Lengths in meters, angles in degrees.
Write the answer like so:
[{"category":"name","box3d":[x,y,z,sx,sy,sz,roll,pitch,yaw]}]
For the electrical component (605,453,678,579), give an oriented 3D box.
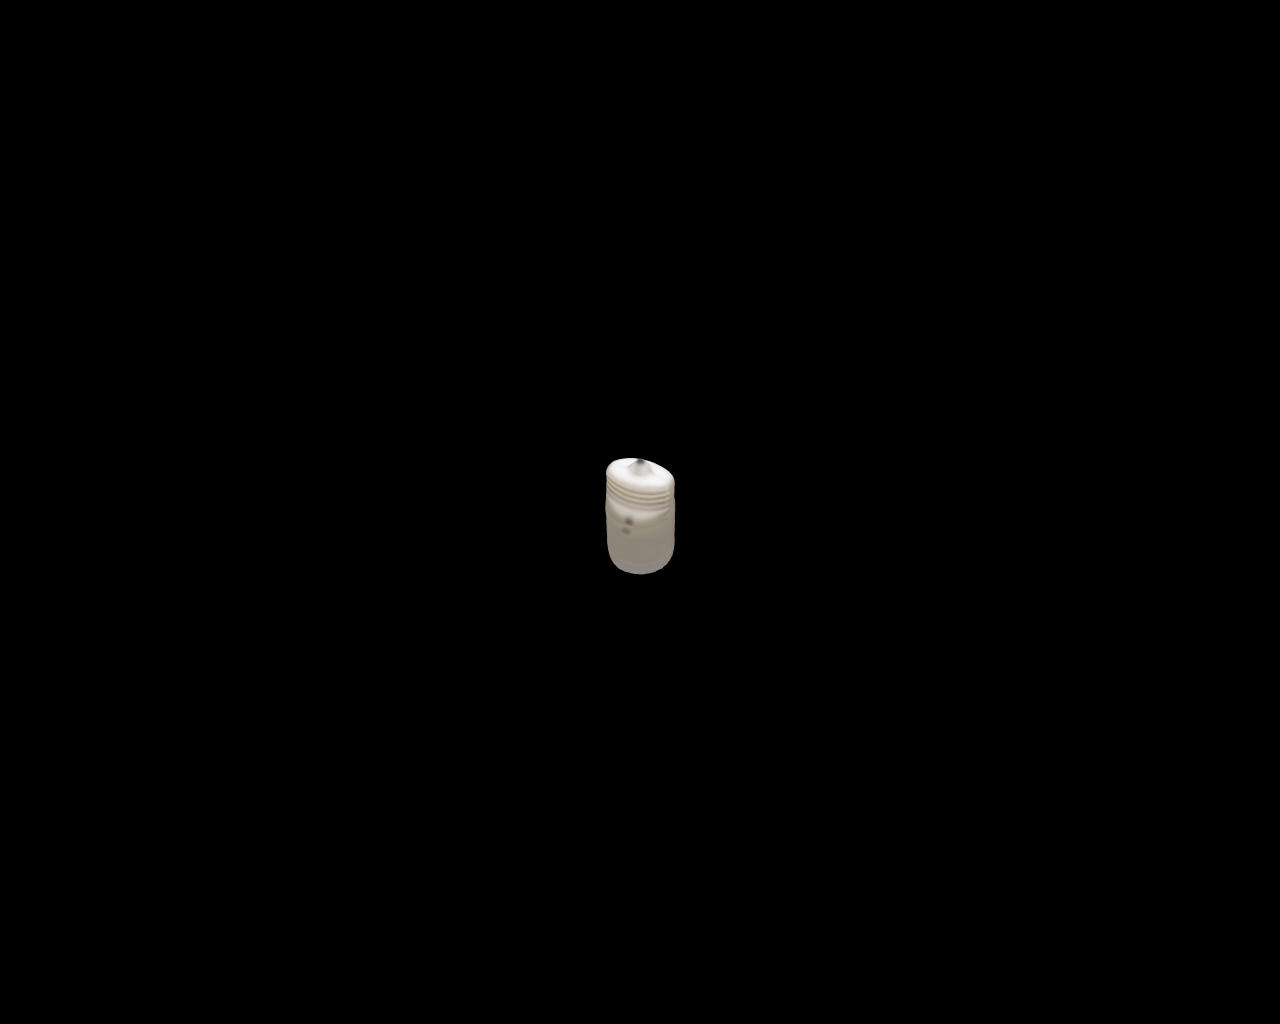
[{"category":"electrical component","box3d":[0.001,-0.003,0.650,0.043,0.080,0.043,0,45,0]}]
